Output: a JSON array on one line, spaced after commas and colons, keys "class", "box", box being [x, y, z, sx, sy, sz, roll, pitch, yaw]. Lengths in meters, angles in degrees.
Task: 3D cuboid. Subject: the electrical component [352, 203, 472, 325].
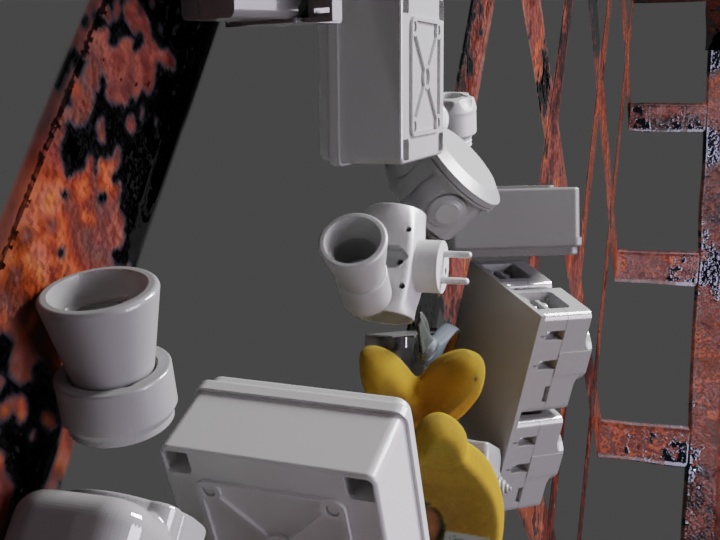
[{"class": "electrical component", "box": [0.038, -0.003, 0.745, 0.043, 0.079, 0.077, 45, 50, -67]}]

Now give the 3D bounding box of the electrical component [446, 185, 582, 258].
[{"class": "electrical component", "box": [0.121, -0.042, 0.906, 0.108, 0.109, 0.056, -122, -150, -85]}]

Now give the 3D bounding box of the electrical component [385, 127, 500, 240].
[{"class": "electrical component", "box": [0.061, -0.066, 0.798, 0.080, 0.051, 0.080, 39, 24, -21]}]

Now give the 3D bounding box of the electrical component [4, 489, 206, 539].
[{"class": "electrical component", "box": [-0.093, 0.119, 0.401, 0.095, 0.054, 0.059, 64, 34, -57]}]

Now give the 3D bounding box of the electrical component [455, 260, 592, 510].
[{"class": "electrical component", "box": [0.126, 0.096, 0.909, 0.105, 0.060, 0.186, 44, -50, 53]}]

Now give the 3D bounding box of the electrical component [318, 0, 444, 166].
[{"class": "electrical component", "box": [0.017, -0.125, 0.699, 0.109, 0.056, 0.108, -28, 120, -69]}]

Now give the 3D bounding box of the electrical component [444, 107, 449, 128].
[{"class": "electrical component", "box": [0.046, -0.115, 0.827, 0.061, 0.035, 0.035, -21, 112, -69]}]

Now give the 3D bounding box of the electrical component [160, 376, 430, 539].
[{"class": "electrical component", "box": [-0.027, 0.112, 0.515, 0.056, 0.109, 0.108, -60, 148, -50]}]

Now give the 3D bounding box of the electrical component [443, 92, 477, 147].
[{"class": "electrical component", "box": [0.077, -0.117, 0.909, 0.043, 0.043, 0.062, -51, 142, -61]}]

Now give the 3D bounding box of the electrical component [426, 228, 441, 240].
[{"class": "electrical component", "box": [0.046, -0.028, 0.831, 0.065, 0.044, 0.044, -64, 151, -61]}]

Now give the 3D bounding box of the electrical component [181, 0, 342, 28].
[{"class": "electrical component", "box": [-0.047, -0.170, 0.472, 0.063, 0.079, 0.121, -10, 104, -42]}]

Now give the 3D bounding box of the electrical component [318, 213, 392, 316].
[{"class": "electrical component", "box": [0.000, 0.000, 0.694, 0.065, 0.044, 0.044, 76, 24, -53]}]

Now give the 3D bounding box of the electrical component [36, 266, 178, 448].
[{"class": "electrical component", "box": [-0.093, 0.032, 0.401, 0.045, 0.045, 0.055, -53, 142, -60]}]

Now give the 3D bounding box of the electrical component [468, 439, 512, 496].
[{"class": "electrical component", "box": [0.072, 0.158, 0.848, 0.062, 0.096, 0.061, 41, 54, -68]}]
